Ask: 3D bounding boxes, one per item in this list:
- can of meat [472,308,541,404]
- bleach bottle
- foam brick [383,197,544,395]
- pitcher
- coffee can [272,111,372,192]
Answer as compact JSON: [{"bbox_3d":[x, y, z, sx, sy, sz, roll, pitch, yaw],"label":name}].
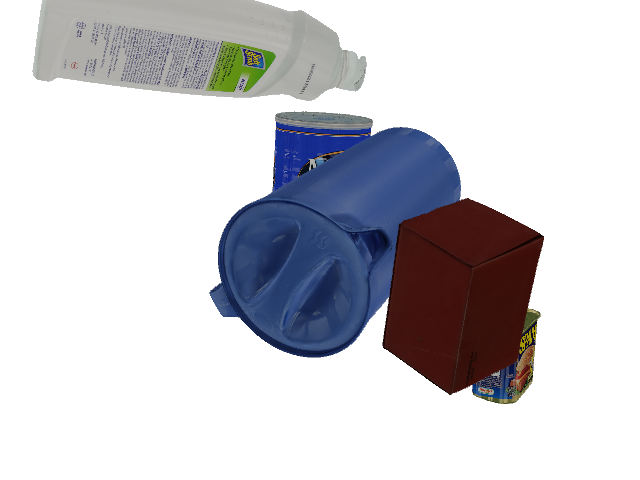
[{"bbox_3d":[0.206,0.126,1.190,0.058,0.084,0.101,8,14,25],"label":"can of meat"},{"bbox_3d":[-0.090,-0.150,0.830,0.250,0.068,0.103,10,-31,-15],"label":"bleach bottle"},{"bbox_3d":[0.070,0.027,0.535,0.052,0.078,0.051,-19,39,-36],"label":"foam brick"},{"bbox_3d":[0.021,-0.009,0.910,0.149,0.145,0.242,23,31,18],"label":"pitcher"},{"bbox_3d":[0.000,-0.061,1.132,0.103,0.140,0.103,3,12,-1],"label":"coffee can"}]
